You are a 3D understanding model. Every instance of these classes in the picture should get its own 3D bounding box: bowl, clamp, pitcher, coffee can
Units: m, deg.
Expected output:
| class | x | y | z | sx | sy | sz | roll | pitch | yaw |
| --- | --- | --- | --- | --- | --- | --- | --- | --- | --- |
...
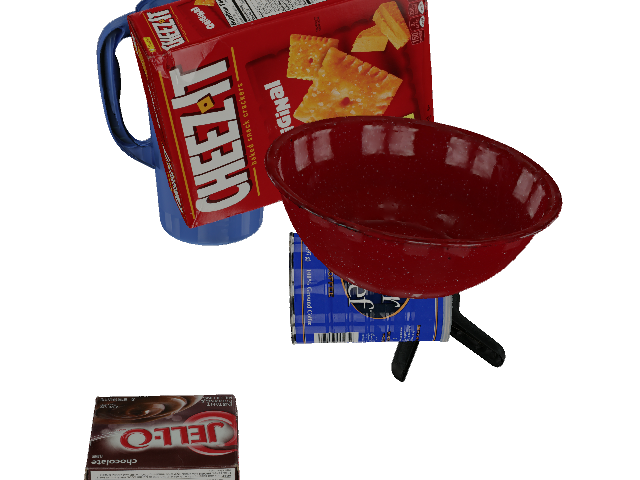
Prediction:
| class | x | y | z | sx | sy | sz | roll | pitch | yaw |
| --- | --- | --- | --- | --- | --- | --- | --- | --- | --- |
| bowl | 0.047 | -0.014 | 0.588 | 0.162 | 0.055 | 0.162 | 6 | 27 | -3 |
| clamp | 0.128 | 0.080 | 1.149 | 0.120 | 0.171 | 0.039 | 3 | -44 | -8 |
| pitcher | -0.122 | -0.121 | 1.065 | 0.149 | 0.243 | 0.144 | 14 | 30 | 23 |
| coffee can | 0.043 | 0.042 | 0.964 | 0.140 | 0.103 | 0.103 | -1 | 0 | 1 |

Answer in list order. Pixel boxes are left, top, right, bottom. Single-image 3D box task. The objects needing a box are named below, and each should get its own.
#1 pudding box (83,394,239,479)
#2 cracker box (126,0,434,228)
| class | x | y | z | sx | sy | sz | roll | pitch | yaw |
| --- | --- | --- | --- | --- | --- | --- | --- | --- | --- |
| pudding box | -0.119 | 0.157 | 0.813 | 0.113 | 0.039 | 0.090 | -2 | 26 | -5 |
| cracker box | -0.022 | -0.115 | 0.815 | 0.213 | 0.164 | 0.072 | -18 | 43 | -11 |
